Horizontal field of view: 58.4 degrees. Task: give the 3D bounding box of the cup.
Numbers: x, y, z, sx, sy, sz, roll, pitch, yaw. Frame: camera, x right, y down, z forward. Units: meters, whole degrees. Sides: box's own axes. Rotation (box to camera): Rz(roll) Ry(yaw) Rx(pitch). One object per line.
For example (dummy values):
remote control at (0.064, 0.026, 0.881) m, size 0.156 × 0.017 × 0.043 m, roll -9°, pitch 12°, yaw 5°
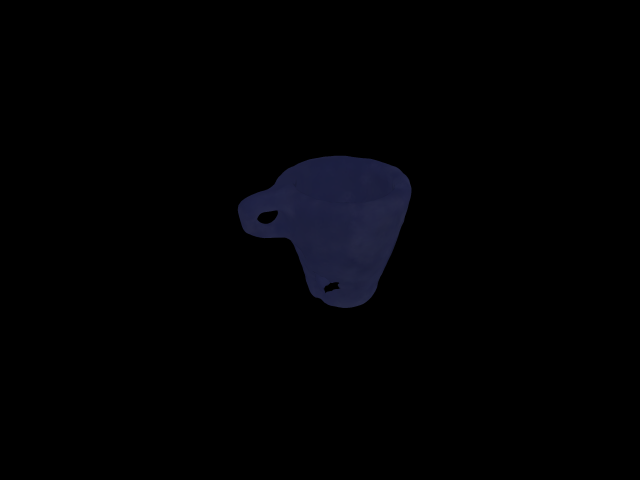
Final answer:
cup at (0.004, 0.001, 0.400) m, size 0.118 × 0.095 × 0.091 m, roll -11°, pitch 32°, yaw -18°
